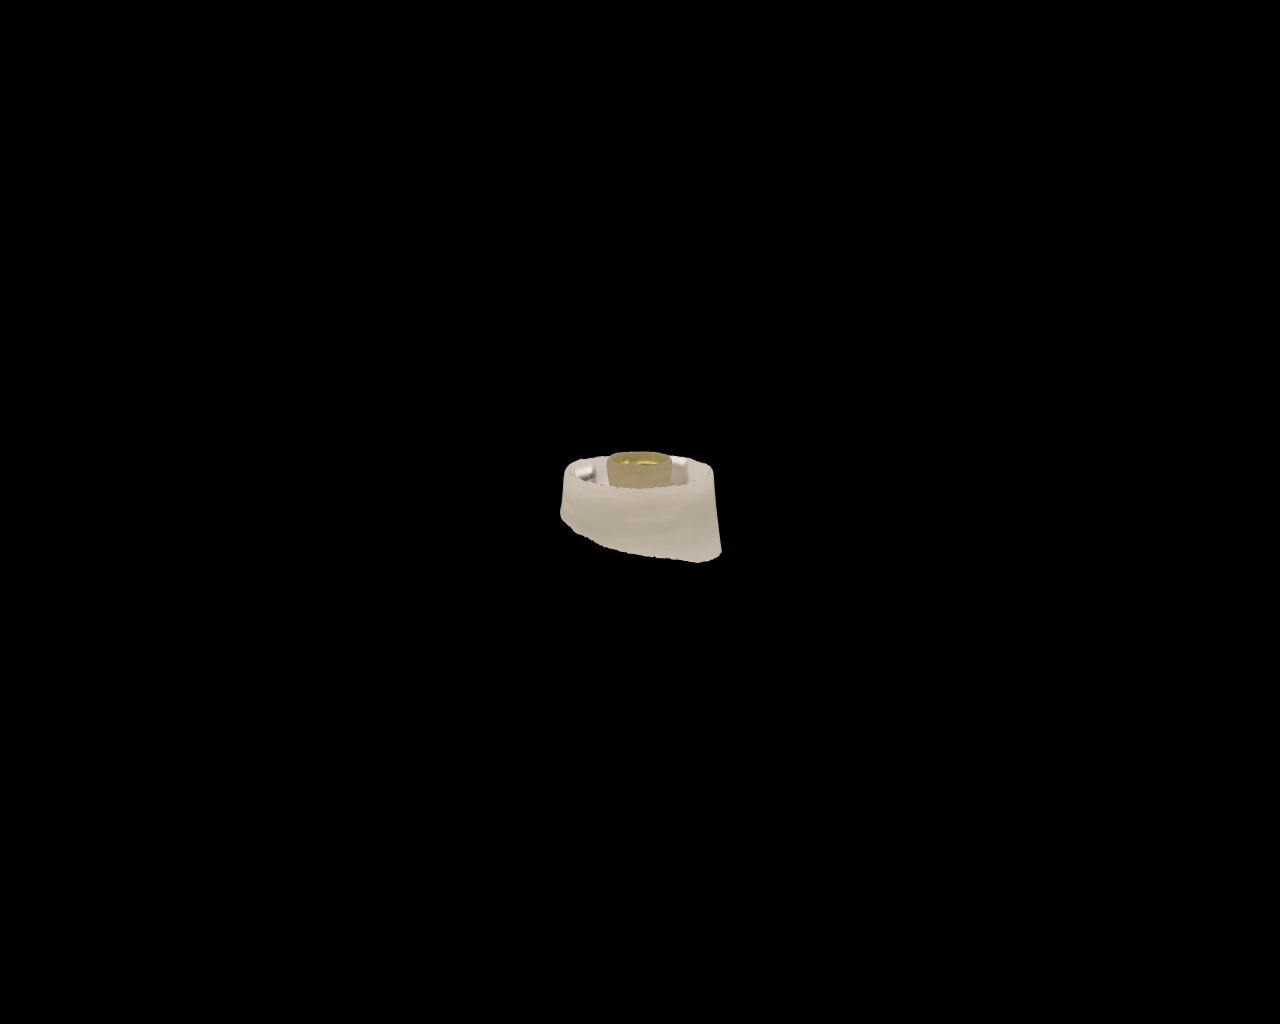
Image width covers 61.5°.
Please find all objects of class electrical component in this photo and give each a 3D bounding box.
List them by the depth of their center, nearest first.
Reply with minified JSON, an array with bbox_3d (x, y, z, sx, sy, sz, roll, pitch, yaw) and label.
[{"bbox_3d":[0.001,-0.003,0.650,0.099,0.064,0.099,0,15,0],"label":"electrical component"}]
